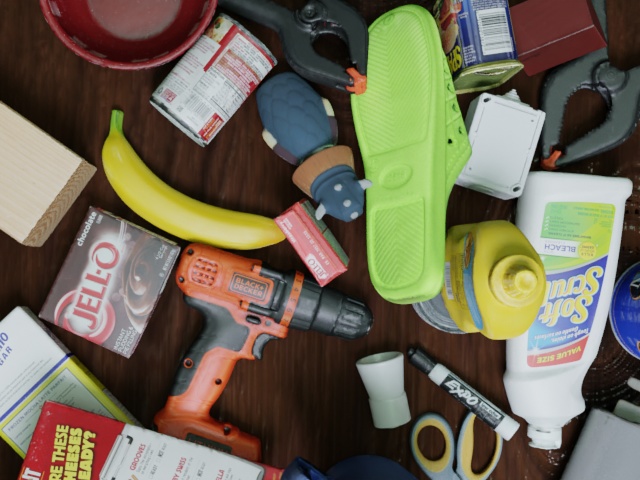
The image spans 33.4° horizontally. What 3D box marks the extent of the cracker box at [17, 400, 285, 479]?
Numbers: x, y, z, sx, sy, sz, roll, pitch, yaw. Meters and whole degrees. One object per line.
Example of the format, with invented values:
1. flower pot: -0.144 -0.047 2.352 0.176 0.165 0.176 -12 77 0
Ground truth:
1. cracker box: -0.147 0.242 0.867 0.213 0.072 0.164 18 48 -9

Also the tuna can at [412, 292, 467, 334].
1. tuna can: 0.125 0.043 0.988 0.086 0.034 0.086 0 89 -4

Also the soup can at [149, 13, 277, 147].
1. soup can: -0.096 -0.143 0.960 0.068 0.068 0.102 40 87 -2

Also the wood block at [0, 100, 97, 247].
1. wood block: -0.311 -0.089 0.934 0.206 0.090 0.091 35 86 -2

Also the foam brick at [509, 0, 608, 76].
1. foam brick: 0.212 -0.193 0.969 0.078 0.053 0.051 -19 70 21

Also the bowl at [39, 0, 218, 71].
1. bowl: -0.170 -0.229 0.962 0.162 0.055 0.162 0 89 -4

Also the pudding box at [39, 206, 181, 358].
1. pudding box: -0.188 0.038 0.965 0.090 0.039 0.113 25 88 -3

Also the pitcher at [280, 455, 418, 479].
1. pitcher: 0.043 0.242 0.874 0.145 0.243 0.149 -5 89 -4

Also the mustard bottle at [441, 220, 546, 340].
1. mustard bottle: 0.142 0.032 0.874 0.058 0.191 0.096 -4 89 -4

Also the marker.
1. marker: 0.130 0.139 0.982 0.121 0.020 0.020 38 87 10

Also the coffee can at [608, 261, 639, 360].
1. coffee can: 0.329 0.066 0.948 0.102 0.140 0.103 0 89 -4

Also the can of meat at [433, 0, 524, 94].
1. can of meat: 0.139 -0.183 0.960 0.057 0.102 0.084 -9 87 -6

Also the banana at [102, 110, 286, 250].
1. banana: -0.126 -0.038 0.971 0.198 0.037 0.069 35 88 -2

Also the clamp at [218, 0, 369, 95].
1. clamp: -0.019 -0.198 0.968 0.120 0.039 0.171 -28 72 4

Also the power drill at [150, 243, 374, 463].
1. power drill: -0.061 0.112 0.962 0.184 0.057 0.187 19 88 -3

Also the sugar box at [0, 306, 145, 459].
1. sugar box: -0.239 0.152 0.956 0.093 0.048 0.176 -43 89 -6

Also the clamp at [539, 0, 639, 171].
1. clamp: 0.263 -0.160 0.999 0.164 0.036 0.210 42 90 8

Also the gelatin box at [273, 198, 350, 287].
1. gelatin box: -0.006 0.001 0.951 0.030 0.089 0.073 -35 92 6

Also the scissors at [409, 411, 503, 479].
1. scissors: 0.115 0.248 0.993 0.096 0.016 0.202 15 88 -2

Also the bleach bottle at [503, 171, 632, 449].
1. bleach bottle: 0.224 0.066 0.981 0.102 0.068 0.251 4 91 -3
